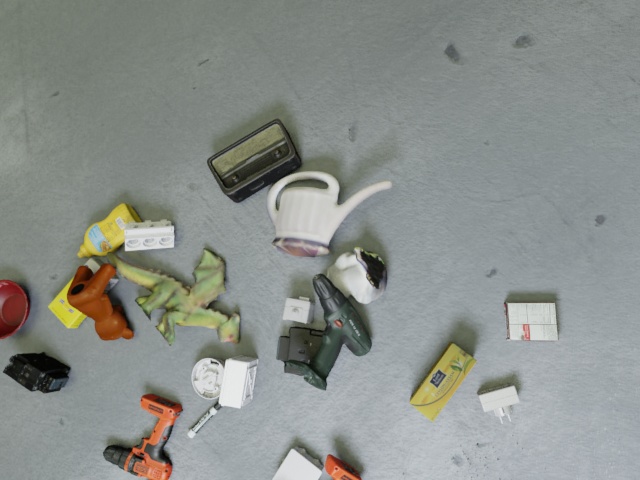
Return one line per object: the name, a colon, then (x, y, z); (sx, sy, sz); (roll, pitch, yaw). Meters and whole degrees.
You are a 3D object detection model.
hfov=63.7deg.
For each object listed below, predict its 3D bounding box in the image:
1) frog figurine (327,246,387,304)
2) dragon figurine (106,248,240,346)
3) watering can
frog figurine: (0.083, 0.099, 1.274); (0.157, 0.124, 0.138); (-40, 82, 38)
dragon figurine: (-0.359, 0.122, 1.349); (0.245, 0.120, 0.413); (-37, 77, -16)
watering can: (0.004, -0.065, 1.286); (0.348, 0.103, 0.226); (4, 78, 29)
